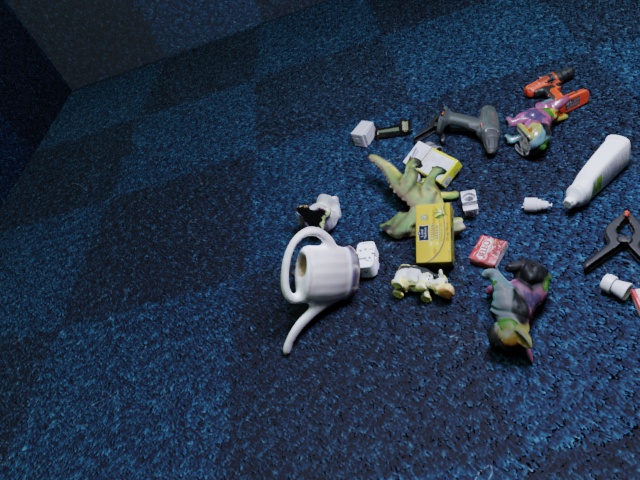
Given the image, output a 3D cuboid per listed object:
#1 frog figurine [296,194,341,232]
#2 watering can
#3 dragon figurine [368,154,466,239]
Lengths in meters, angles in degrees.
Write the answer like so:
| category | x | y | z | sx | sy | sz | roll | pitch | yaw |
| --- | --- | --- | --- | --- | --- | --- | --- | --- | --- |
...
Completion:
| category | x | y | z | sx | sy | sz | roll | pitch | yaw |
| --- | --- | --- | --- | --- | --- | --- | --- | --- | --- |
| frog figurine | 0.005 | -0.085 | 1.685 | 0.136 | 0.122 | 0.161 | -16 | 7 | 22 |
| watering can | -0.004 | 0.135 | 1.403 | 0.224 | 0.346 | 0.104 | 1 | 7 | -24 |
| dragon figurine | 0.267 | -0.117 | 1.569 | 0.413 | 0.120 | 0.246 | 24 | 69 | 33 |
